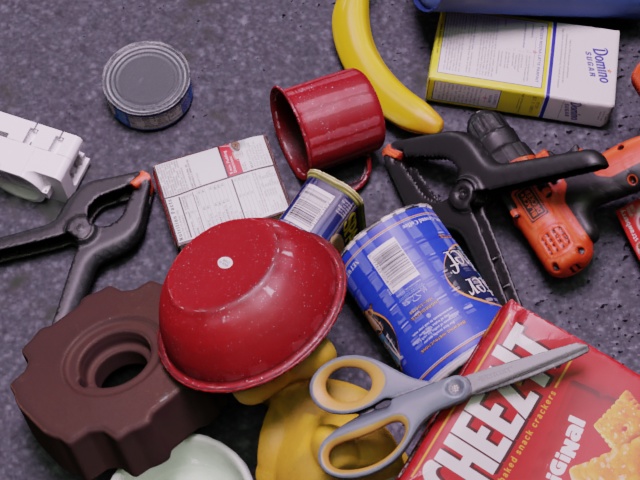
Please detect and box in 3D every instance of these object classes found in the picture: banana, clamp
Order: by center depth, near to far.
[{"bbox_3d":[0.135,-0.028,0.946,0.210,0.036,0.164,25,99,37],"label":"clamp"},{"bbox_3d":[-0.225,-0.004,0.969,0.120,0.039,0.171,34,66,10],"label":"clamp"},{"bbox_3d":[0.055,-0.174,1.033,0.070,0.037,0.198,-34,67,33],"label":"banana"}]

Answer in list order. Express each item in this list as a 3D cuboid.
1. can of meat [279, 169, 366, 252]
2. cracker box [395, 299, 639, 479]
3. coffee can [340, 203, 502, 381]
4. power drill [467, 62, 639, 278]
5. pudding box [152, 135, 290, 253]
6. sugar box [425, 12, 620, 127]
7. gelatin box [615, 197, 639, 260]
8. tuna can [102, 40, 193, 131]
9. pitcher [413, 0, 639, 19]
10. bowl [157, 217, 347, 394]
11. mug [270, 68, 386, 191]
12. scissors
[{"bbox_3d":[-0.006,0.001,0.927,0.057,0.102,0.084,30,71,17],"label":"can of meat"},{"bbox_3d":[0.185,0.167,0.771,0.214,0.072,0.164,32,81,8],"label":"cracker box"},{"bbox_3d":[0.091,0.055,0.898,0.102,0.103,0.140,-29,67,-12],"label":"coffee can"},{"bbox_3d":[0.239,-0.083,0.952,0.188,0.057,0.184,-36,62,17],"label":"power drill"},{"bbox_3d":[-0.089,-0.040,0.983,0.113,0.039,0.090,-18,66,-5],"label":"pudding box"},{"bbox_3d":[0.196,-0.169,1.035,0.176,0.048,0.093,11,64,3],"label":"sugar box"},{"bbox_3d":[0.314,-0.004,0.942,0.073,0.030,0.089,-34,61,30],"label":"gelatin box"},{"bbox_3d":[-0.167,-0.149,1.038,0.086,0.034,0.086,0,65,1],"label":"tuna can"},{"bbox_3d":[0.209,-0.277,1.026,0.242,0.145,0.149,2,51,-17],"label":"pitcher"},{"bbox_3d":[-0.063,0.035,0.812,0.162,0.055,0.162,-16,43,15],"label":"bowl"},{"bbox_3d":[0.012,-0.099,0.988,0.081,0.093,0.117,-20,97,-14],"label":"mug"},{"bbox_3d":[0.079,0.094,0.755,0.201,0.016,0.096,-33,64,-3],"label":"scissors"}]
